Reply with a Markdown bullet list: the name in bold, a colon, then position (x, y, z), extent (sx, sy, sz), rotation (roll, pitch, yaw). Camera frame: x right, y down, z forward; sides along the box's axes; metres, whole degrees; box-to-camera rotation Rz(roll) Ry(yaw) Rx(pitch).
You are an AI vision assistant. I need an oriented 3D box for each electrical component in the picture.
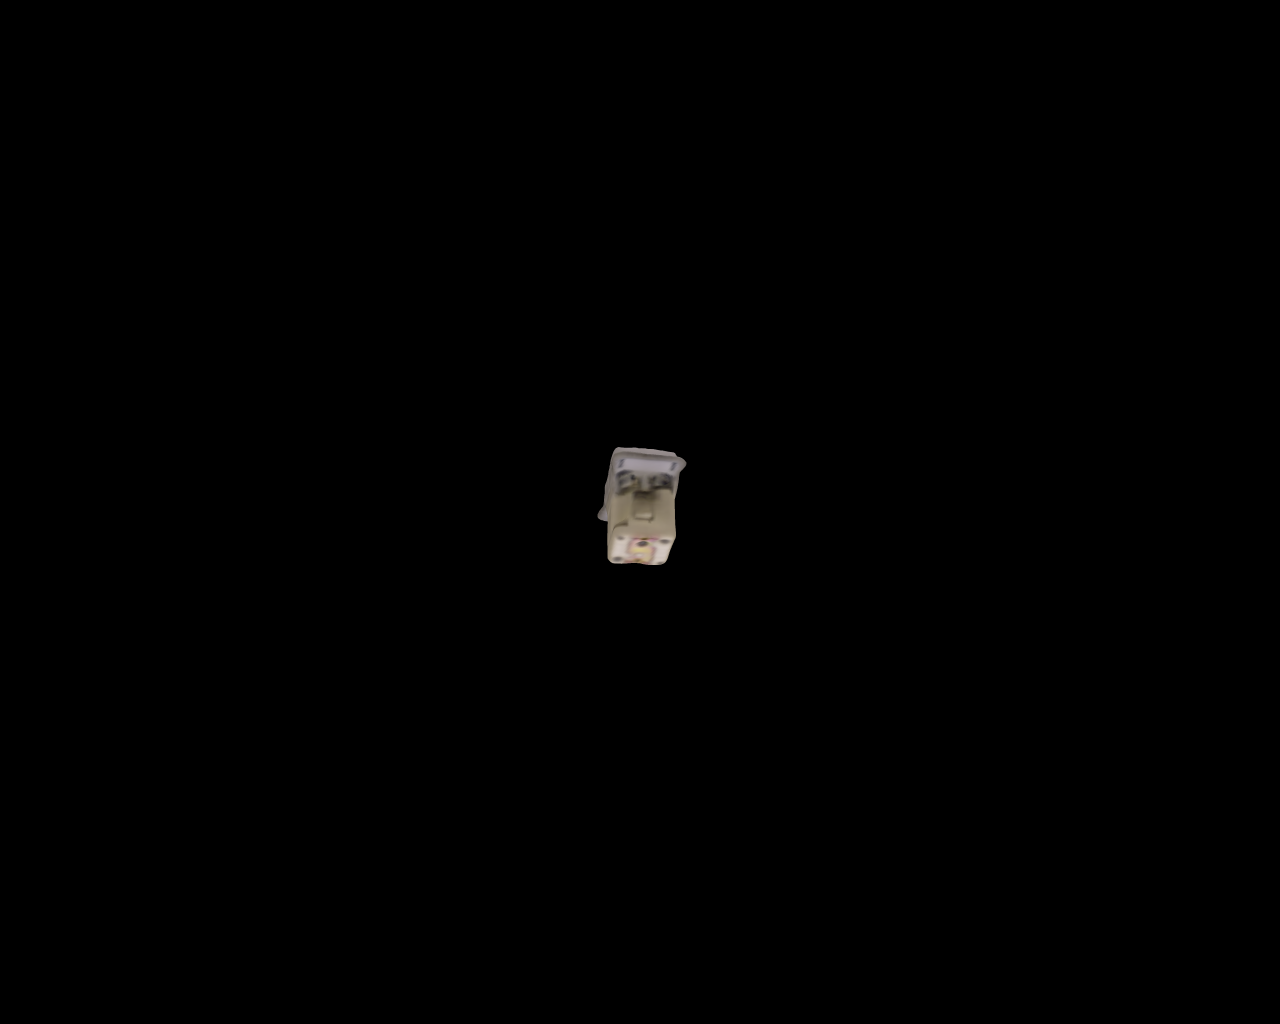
- **electrical component**: position (0.001, -0.003, 0.650), extent (0.042, 0.064, 0.081), rotation (4, -29, -6)
